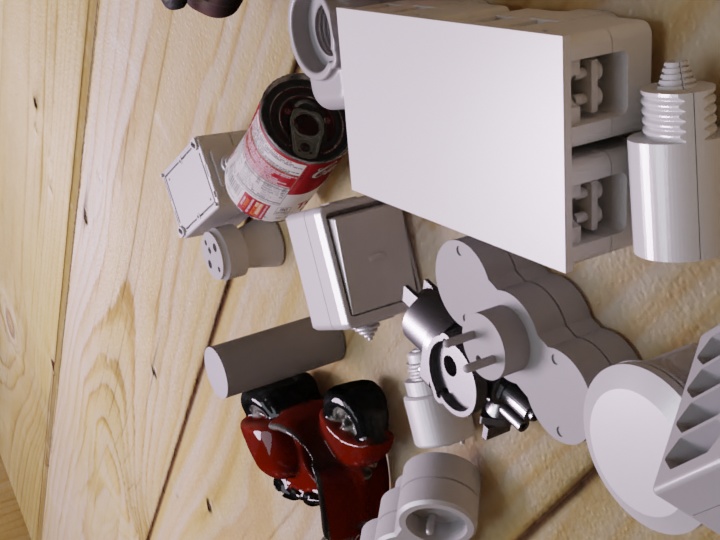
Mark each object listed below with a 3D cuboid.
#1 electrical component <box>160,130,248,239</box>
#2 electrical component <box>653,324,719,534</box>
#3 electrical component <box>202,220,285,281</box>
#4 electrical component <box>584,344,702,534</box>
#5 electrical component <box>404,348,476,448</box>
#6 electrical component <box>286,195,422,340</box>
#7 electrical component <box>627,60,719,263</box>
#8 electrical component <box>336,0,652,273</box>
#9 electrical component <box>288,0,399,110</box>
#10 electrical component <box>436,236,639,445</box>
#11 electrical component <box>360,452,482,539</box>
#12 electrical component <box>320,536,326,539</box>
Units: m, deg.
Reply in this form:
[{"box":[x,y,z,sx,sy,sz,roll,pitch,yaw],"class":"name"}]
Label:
[{"box":[-0.113,-0.073,0.887,0.096,0.061,0.061,-32,74,54],"class":"electrical component"},{"box":[0.171,0.068,0.431,0.076,0.083,0.047,32,147,-4],"class":"electrical component"},{"box":[-0.096,-0.018,0.883,0.045,0.055,0.045,37,135,49],"class":"electrical component"},{"box":[0.146,0.076,0.496,0.080,0.051,0.080,37,135,49],"class":"electrical component"},{"box":[0.047,0.078,0.688,0.040,0.040,0.078,-8,97,62],"class":"electrical component"},{"box":[0.000,0.000,0.710,0.061,0.062,0.096,-7,98,62],"class":"electrical component"},{"box":[0.136,-0.048,0.457,0.043,0.043,0.081,19,120,57],"class":"electrical component"},{"box":[0.065,-0.079,0.552,0.186,0.060,0.105,27,127,54],"class":"electrical component"},{"box":[-0.004,-0.146,0.644,0.054,0.059,0.095,11,113,60],"class":"electrical component"},{"box":[0.080,0.036,0.571,0.138,0.074,0.052,52,145,36],"class":"electrical component"},{"box":[0.040,0.163,0.734,0.073,0.052,0.138,-77,10,-45],"class":"electrical component"},{"box":[-0.006,0.237,0.856,0.055,0.055,0.047,18,116,57],"class":"electrical component"}]
